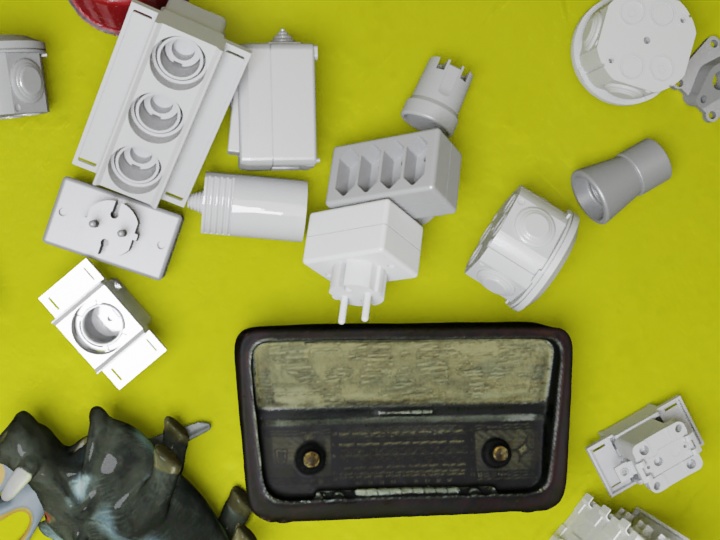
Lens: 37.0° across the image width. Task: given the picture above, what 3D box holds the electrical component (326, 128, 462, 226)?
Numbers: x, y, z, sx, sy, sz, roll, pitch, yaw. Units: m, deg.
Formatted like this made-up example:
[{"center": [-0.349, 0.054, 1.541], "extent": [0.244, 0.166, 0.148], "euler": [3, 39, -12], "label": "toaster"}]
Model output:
[{"center": [0.032, -0.054, 0.750], "extent": [0.083, 0.076, 0.047], "euler": [-7, 63, 30], "label": "electrical component"}]

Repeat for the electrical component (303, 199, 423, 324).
[{"center": [0.000, 0.000, 0.724], "extent": [0.066, 0.047, 0.076], "euler": [-8, 62, 33], "label": "electrical component"}]

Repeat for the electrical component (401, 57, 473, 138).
[{"center": [0.056, -0.123, 0.765], "extent": [0.040, 0.040, 0.046], "euler": [25, 83, -7], "label": "electrical component"}]

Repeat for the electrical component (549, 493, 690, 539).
[{"center": [0.182, 0.202, 0.749], "extent": [0.063, 0.121, 0.078], "euler": [40, 87, -4], "label": "electrical component"}]

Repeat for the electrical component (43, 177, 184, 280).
[{"center": [-0.166, -0.028, 0.721], "extent": [0.083, 0.076, 0.047], "euler": [19, 90, -7], "label": "electrical component"}]

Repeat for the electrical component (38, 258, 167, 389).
[{"center": [-0.172, 0.035, 0.727], "extent": [0.042, 0.064, 0.081], "euler": [-39, 97, 0], "label": "electrical component"}]

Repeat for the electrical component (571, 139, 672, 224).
[{"center": [0.193, -0.067, 0.783], "extent": [0.065, 0.044, 0.044], "euler": [-29, 95, -10], "label": "electrical component"}]

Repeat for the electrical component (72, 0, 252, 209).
[{"center": [-0.129, -0.111, 0.705], "extent": [0.079, 0.063, 0.121], "euler": [22, 120, -14], "label": "electrical component"}]

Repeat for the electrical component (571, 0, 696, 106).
[{"center": [0.197, -0.161, 0.775], "extent": [0.080, 0.051, 0.080], "euler": [0, 92, -7], "label": "electrical component"}]

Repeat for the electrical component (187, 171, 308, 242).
[{"center": [-0.079, -0.044, 0.748], "extent": [0.081, 0.043, 0.043], "euler": [5, 91, -7], "label": "electrical component"}]

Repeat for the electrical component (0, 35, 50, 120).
[{"center": [-0.245, -0.125, 0.707], "extent": [0.080, 0.080, 0.051], "euler": [-7, 98, -7], "label": "electrical component"}]

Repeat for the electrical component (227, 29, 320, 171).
[{"center": [-0.061, -0.117, 0.738], "extent": [0.061, 0.062, 0.096], "euler": [-1, 92, -7], "label": "electrical component"}]

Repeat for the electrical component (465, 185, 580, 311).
[{"center": [0.114, -0.016, 0.756], "extent": [0.051, 0.080, 0.080], "euler": [32, 88, -2], "label": "electrical component"}]

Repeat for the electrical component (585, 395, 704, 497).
[{"center": [0.212, 0.130, 0.780], "extent": [0.081, 0.064, 0.042], "euler": [-29, 96, -6], "label": "electrical component"}]
